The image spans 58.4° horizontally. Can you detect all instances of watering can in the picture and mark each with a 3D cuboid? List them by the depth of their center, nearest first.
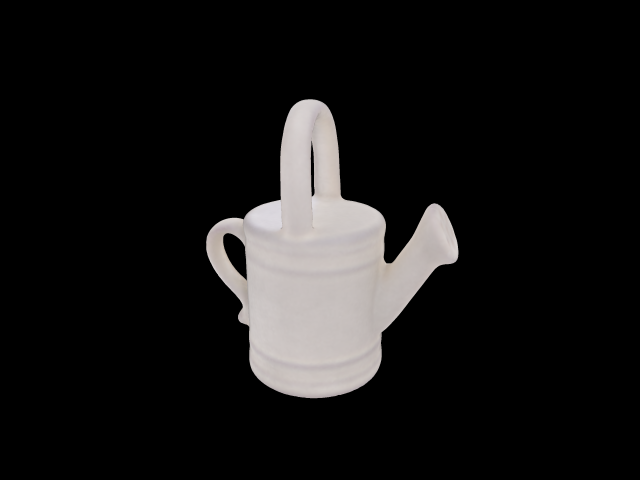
[{"bbox_3d":[0.004,0.001,0.402,0.173,0.194,0.101,-2,20,-5],"label":"watering can"}]
